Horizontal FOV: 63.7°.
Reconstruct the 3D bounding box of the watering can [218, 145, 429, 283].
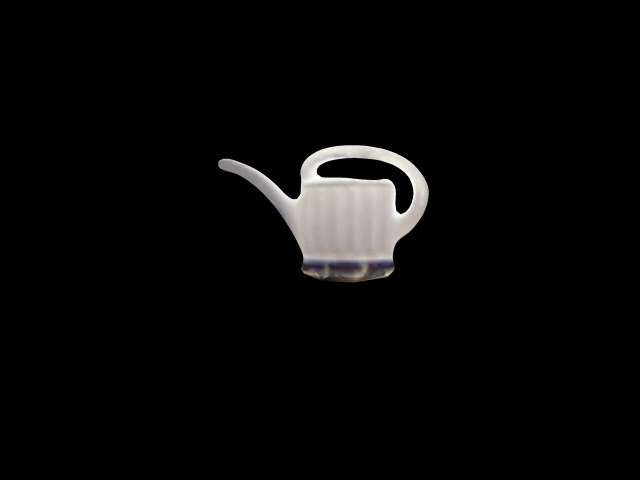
[{"bbox_3d":[0.003,-0.043,0.850,0.347,0.224,0.104,0,1,7],"label":"watering can"}]
